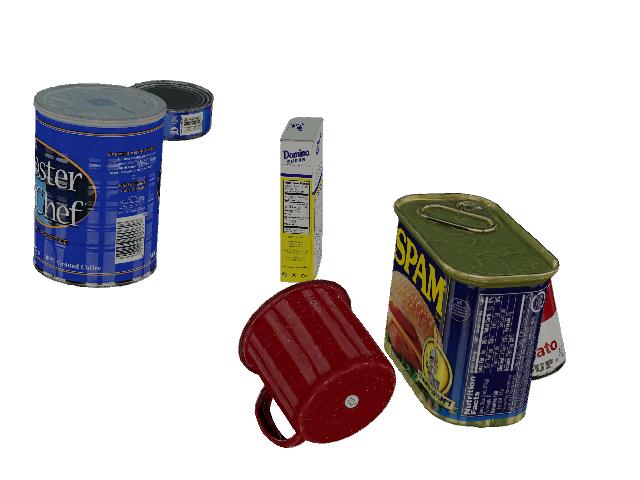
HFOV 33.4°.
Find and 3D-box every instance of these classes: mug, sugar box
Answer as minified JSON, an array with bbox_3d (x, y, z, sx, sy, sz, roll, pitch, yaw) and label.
[{"bbox_3d":[-0.007,0.098,0.761,0.093,0.117,0.082,19,24,-45],"label":"mug"},{"bbox_3d":[-0.022,-0.048,1.246,0.048,0.176,0.093,1,22,7],"label":"sugar box"}]

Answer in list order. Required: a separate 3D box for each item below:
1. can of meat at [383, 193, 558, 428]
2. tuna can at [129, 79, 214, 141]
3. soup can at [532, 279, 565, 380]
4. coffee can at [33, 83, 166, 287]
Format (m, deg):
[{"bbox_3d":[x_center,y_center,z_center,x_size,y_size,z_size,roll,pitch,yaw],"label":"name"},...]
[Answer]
[{"bbox_3d":[0.070,0.033,0.536,0.057,0.084,0.102,-3,24,-16],"label":"can of meat"},{"bbox_3d":[-0.149,-0.128,1.052,0.086,0.034,0.086,5,27,-3],"label":"tuna can"},{"bbox_3d":[0.172,0.063,0.931,0.068,0.102,0.068,-13,18,4],"label":"soup can"},{"bbox_3d":[-0.180,-0.046,0.865,0.103,0.140,0.103,6,22,-2],"label":"coffee can"}]
